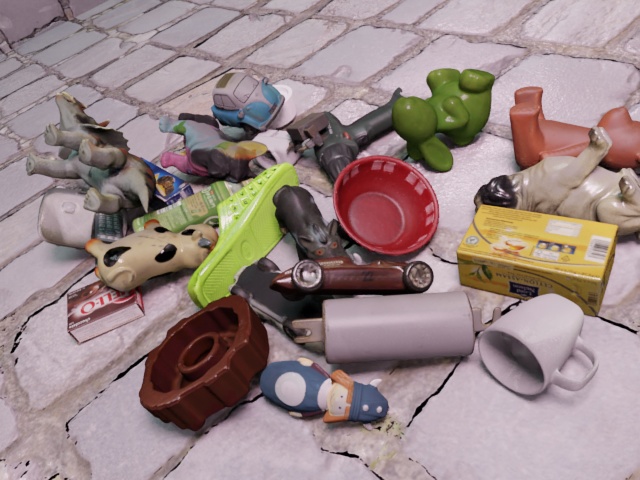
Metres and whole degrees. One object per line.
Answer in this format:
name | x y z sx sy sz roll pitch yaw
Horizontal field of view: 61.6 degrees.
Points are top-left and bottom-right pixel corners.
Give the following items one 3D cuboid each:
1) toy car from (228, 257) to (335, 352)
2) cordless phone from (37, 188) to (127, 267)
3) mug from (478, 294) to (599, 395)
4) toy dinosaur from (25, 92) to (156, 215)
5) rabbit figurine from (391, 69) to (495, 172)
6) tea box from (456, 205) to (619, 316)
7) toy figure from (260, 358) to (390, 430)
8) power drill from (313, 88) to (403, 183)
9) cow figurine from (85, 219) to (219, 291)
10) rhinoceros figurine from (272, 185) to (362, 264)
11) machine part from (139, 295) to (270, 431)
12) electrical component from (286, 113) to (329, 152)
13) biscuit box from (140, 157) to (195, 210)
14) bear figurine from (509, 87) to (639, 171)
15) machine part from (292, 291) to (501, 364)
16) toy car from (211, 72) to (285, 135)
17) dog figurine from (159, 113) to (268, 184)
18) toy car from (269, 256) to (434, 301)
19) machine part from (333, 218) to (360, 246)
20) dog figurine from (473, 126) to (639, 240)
toy car | -0.050 0.085 0.745 0.202 0.056 0.073 24 64 40
cordless phone | -0.408 -0.003 0.927 0.146 0.088 0.184 11 30 -32
mug | 0.247 0.109 0.581 0.107 0.080 0.110 -33 38 -29
toy dinosaur | -0.369 -0.123 0.954 0.405 0.131 0.192 35 21 26
rabbit figurine | 0.184 -0.200 0.889 0.170 0.158 0.121 -19 35 -28
tea box | 0.270 0.021 0.675 0.170 0.068 0.098 13 50 34
toy figure | 0.003 0.178 0.619 0.155 0.064 0.058 5 20 31
power drill | 0.088 -0.186 0.977 0.207 0.085 0.232 -30 39 0
cow figurine | -0.248 0.021 0.845 0.195 0.085 0.127 -22 37 -32
rhinoceros figurine | -0.002 -0.002 0.774 0.073 0.112 0.190 -25 61 -13
machine part | -0.144 0.151 0.680 0.179 0.056 0.179 -26 30 16
electrical component | -0.025 -0.193 0.970 0.078 0.045 0.102 -36 25 -24
biscuit box | -0.315 -0.099 1.046 0.059 0.062 0.203 -41 45 -24
bear figurine | 0.386 -0.159 0.783 0.196 0.131 0.120 -1 32 30
machine part | 0.089 0.103 0.631 0.243 0.079 0.079 -4 42 1
toy car | -0.157 -0.283 1.066 0.162 0.102 0.109 19 67 35
dog figurine | -0.190 -0.169 1.036 0.219 0.108 0.191 18 22 17
toy car | 0.040 0.046 0.659 0.202 0.089 0.053 2 78 -13
machine part | 0.074 -0.050 0.858 0.084 0.039 0.139 22 53 28
dog figurine | 0.325 -0.040 0.724 0.190 0.121 0.172 -36 69 32
